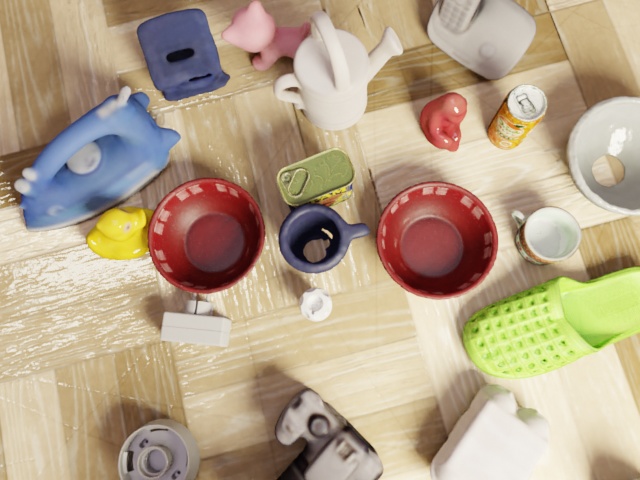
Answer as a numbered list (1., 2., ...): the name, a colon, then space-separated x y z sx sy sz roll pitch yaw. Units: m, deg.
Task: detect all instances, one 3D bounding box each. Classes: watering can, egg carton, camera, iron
1. watering can: 0.022 -0.235 0.767 0.173 0.194 0.101 -41 79 -6
2. egg carton: 0.214 0.264 0.718 0.107 0.069 0.150 35 82 9
3. camera: -0.011 0.278 0.709 0.143 0.101 0.137 42 83 10
4. iron: -0.327 -0.108 0.782 0.258 0.141 0.118 -40 79 -6

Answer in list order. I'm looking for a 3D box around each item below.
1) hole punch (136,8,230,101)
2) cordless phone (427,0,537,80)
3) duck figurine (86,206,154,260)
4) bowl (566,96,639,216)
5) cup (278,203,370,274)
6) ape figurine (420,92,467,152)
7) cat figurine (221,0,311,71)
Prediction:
1. hole punch: -0.198 -0.269 0.836 0.108 0.091 0.101 -17 78 -1
2. cordless phone: 0.230 -0.317 0.780 0.147 0.185 0.094 35 82 9
3. duck figurine: -0.278 -0.016 0.789 0.104 0.086 0.077 -19 78 -1
4. bowl: 0.412 -0.106 0.784 0.167 0.075 0.167 0 78 2
5. cup: 0.007 0.003 0.769 0.117 0.095 0.091 -12 78 0
6. ape figurine: 0.179 -0.174 0.800 0.076 0.092 0.078 44 83 10
7. cat figurine: -0.072 -0.297 0.823 0.127 0.118 0.067 2 78 3
